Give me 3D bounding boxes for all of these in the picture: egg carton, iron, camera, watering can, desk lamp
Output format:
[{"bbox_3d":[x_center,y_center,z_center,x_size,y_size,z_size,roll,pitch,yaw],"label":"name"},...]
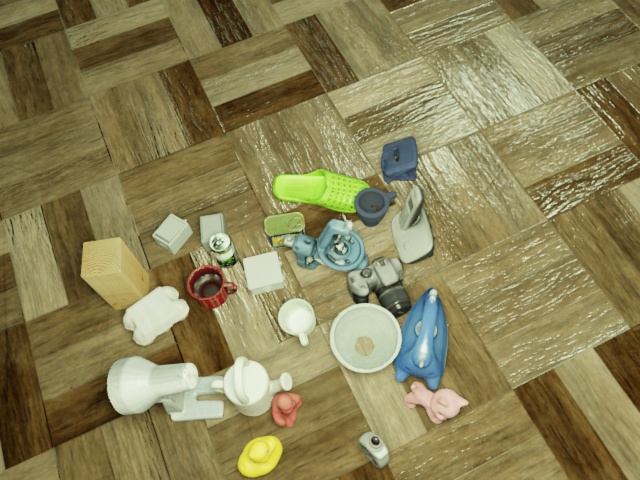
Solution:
[{"bbox_3d":[-0.401,0.184,1.403,0.150,0.069,0.107,-38,67,-16],"label":"egg carton"},{"bbox_3d":[0.245,0.201,1.319,0.118,0.141,0.258,10,63,9],"label":"iron"},{"bbox_3d":[0.152,0.121,1.389,0.143,0.101,0.136,-21,63,-8],"label":"camera"},{"bbox_3d":[-0.151,0.313,1.251,0.173,0.194,0.100,-21,63,-8],"label":"watering can"},{"bbox_3d":[-0.327,0.321,1.245,0.203,0.214,0.118,-5,62,1],"label":"desk lamp"}]

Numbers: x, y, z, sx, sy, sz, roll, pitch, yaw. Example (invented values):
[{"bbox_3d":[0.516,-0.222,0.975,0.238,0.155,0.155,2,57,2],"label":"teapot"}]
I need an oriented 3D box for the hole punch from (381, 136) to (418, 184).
[{"bbox_3d":[0.217,-0.221,1.571,0.101,0.091,0.108,-2,62,2],"label":"hole punch"}]

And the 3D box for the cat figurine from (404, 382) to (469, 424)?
[{"bbox_3d":[0.253,0.351,1.253,0.127,0.118,0.067,26,67,16],"label":"cat figurine"}]

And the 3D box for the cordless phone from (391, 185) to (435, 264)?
[{"bbox_3d":[0.236,-0.038,1.420,0.094,0.185,0.147,-13,62,-3],"label":"cordless phone"}]

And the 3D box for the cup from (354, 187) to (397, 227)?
[{"bbox_3d":[0.146,-0.083,1.500,0.118,0.095,0.091,-24,63,-9],"label":"cup"}]

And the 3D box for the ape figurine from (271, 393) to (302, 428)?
[{"bbox_3d":[-0.077,0.370,1.275,0.078,0.092,0.076,-32,65,-13],"label":"ape figurine"}]

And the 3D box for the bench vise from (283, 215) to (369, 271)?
[{"bbox_3d":[0.014,0.016,1.384,0.207,0.220,0.121,-7,62,0],"label":"bench vise"}]

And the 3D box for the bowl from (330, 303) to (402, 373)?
[{"bbox_3d":[0.107,0.238,1.345,0.167,0.075,0.167,-1,62,2],"label":"bowl"}]

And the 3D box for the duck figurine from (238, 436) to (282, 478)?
[{"bbox_3d":[-0.133,0.462,1.233,0.105,0.086,0.077,-34,66,-14],"label":"duck figurine"}]

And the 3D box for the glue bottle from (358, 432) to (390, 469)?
[{"bbox_3d":[0.114,0.429,1.188,0.037,0.173,0.078,-37,66,-15],"label":"glue bottle"}]
